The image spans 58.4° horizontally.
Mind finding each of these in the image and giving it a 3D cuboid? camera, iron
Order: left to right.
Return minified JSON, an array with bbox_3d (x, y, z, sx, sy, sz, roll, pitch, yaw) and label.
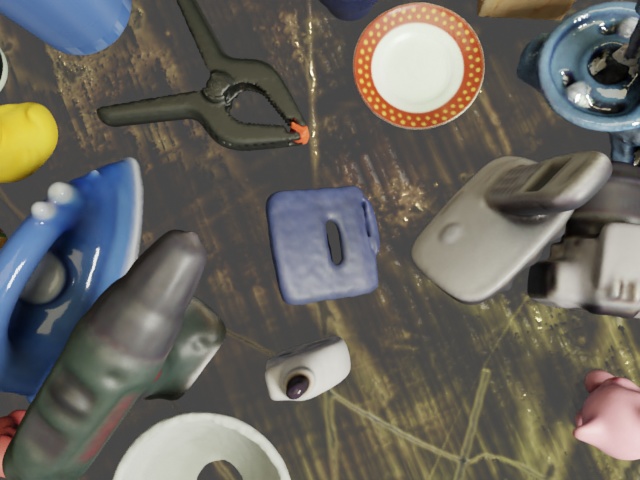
[{"bbox_3d":[-0.251,0.027,0.520,0.118,0.141,0.258,24,87,5],"label":"iron"},{"bbox_3d":[0.273,0.001,0.513,0.143,0.101,0.137,6,86,4],"label":"camera"}]

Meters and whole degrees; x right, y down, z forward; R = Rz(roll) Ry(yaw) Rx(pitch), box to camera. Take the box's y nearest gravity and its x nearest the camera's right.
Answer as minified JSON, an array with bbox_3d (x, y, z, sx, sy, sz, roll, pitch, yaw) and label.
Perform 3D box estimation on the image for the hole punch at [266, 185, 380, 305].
[{"bbox_3d":[0.005,0.002,0.533,0.101,0.091,0.109,-10,85,3],"label":"hole punch"}]

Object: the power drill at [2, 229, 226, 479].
[{"bbox_3d":[-0.149,0.094,0.475,0.075,0.208,0.230,35,88,6],"label":"power drill"}]

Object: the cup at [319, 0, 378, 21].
[{"bbox_3d":[0.041,-0.249,0.549,0.117,0.095,0.092,25,87,5],"label":"cup"}]

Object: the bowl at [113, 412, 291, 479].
[{"bbox_3d":[-0.102,0.236,0.528,0.167,0.075,0.167,0,85,3],"label":"bowl"}]

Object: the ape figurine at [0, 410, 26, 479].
[{"bbox_3d":[-0.276,0.193,0.533,0.078,0.092,0.076,37,88,6],"label":"ape figurine"}]

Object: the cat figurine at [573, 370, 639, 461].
[{"bbox_3d":[0.276,0.158,0.491,0.127,0.118,0.067,17,87,5],"label":"cat figurine"}]

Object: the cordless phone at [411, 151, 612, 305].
[{"bbox_3d":[0.155,-0.014,0.478,0.094,0.185,0.147,41,89,6],"label":"cordless phone"}]

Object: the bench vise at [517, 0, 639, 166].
[{"bbox_3d":[0.280,-0.136,0.464,0.207,0.220,0.121,22,87,5],"label":"bench vise"}]

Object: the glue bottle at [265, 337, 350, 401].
[{"bbox_3d":[-0.014,0.113,0.484,0.078,0.173,0.037,-16,84,2],"label":"glue bottle"}]

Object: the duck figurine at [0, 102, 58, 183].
[{"bbox_3d":[-0.320,-0.103,0.562,0.104,0.086,0.077,-29,84,1],"label":"duck figurine"}]
